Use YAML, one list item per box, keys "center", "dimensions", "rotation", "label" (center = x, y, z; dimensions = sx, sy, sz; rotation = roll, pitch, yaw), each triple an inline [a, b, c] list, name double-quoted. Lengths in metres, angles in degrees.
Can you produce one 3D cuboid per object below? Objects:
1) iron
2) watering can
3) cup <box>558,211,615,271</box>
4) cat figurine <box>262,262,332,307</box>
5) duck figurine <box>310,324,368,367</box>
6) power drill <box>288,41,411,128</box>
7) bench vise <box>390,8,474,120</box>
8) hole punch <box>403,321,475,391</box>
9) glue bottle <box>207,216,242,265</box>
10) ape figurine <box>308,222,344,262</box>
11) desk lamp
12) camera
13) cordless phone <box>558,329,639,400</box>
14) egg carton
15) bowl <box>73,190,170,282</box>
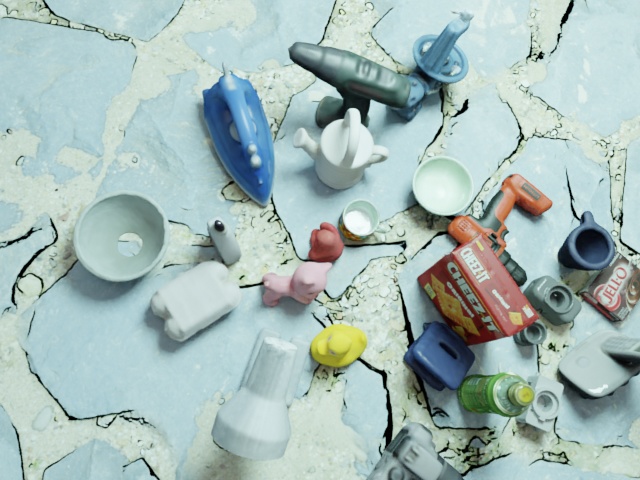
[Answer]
- center: [-0.141, -0.200, 1.075]
  dimensions: [0.119, 0.141, 0.258]
  rotation: [-19, 78, -10]
  label: "iron"
- center: [0.040, -0.171, 1.060]
  dimensions: [0.173, 0.194, 0.101]
  rotation: [-15, 78, -9]
  label: "watering can"
- center: [0.505, 0.009, 1.115]
  dimensions: [0.091, 0.095, 0.118]
  rotation: [2, 76, -5]
  label: "cup"
- center: [-0.041, 0.076, 1.028]
  dimensions: [0.128, 0.117, 0.067]
  rotation: [-6, 76, -7]
  label: "cat figurine"
- center: [0.037, 0.187, 1.025]
  dimensions: [0.104, 0.086, 0.077]
  rotation: [-11, 77, -8]
  label: "duck figurine"
- center: [0.048, -0.281, 1.081]
  dimensions: [0.229, 0.208, 0.076]
  rotation: [12, 75, -3]
  label: "power drill"
- center: [0.225, -0.332, 1.107]
  dimensions: [0.121, 0.219, 0.207]
  rotation: [26, 75, 1]
  label: "bench vise"
- center: [0.219, 0.207, 1.037]
  dimensions: [0.108, 0.091, 0.101]
  rotation: [42, 76, 5]
  label: "hole punch"
- center: [-0.173, -0.008, 1.007]
  dimensions: [0.037, 0.173, 0.078]
  rotation: [-34, 81, -13]
  label: "glue bottle"
- center: [0.010, 0.004, 1.065]
  dimensions: [0.076, 0.092, 0.078]
  rotation: [41, 76, 5]
  label: "ape figurine"
- center: [-0.088, 0.241, 0.932]
  dimensions: [0.118, 0.213, 0.203]
  rotation: [18, 75, -1]
  label: "desk lamp"
- center: [0.171, 0.406, 0.976]
  dimensions: [0.137, 0.100, 0.143]
  rotation: [40, 75, 5]
  label: "camera"
- center: [0.529, 0.219, 1.017]
  dimensions: [0.148, 0.185, 0.094]
  rotation: [-35, 81, -13]
  label: "cordless phone"
- center: [-0.222, 0.106, 1.027]
  dimensions: [0.150, 0.069, 0.107]
  rotation: [-33, 81, -13]
  label: "egg carton"
- center: [-0.351, -0.002, 1.038]
  dimensions: [0.167, 0.074, 0.167]
  rotation: [1, 76, -6]
  label: "bowl"
